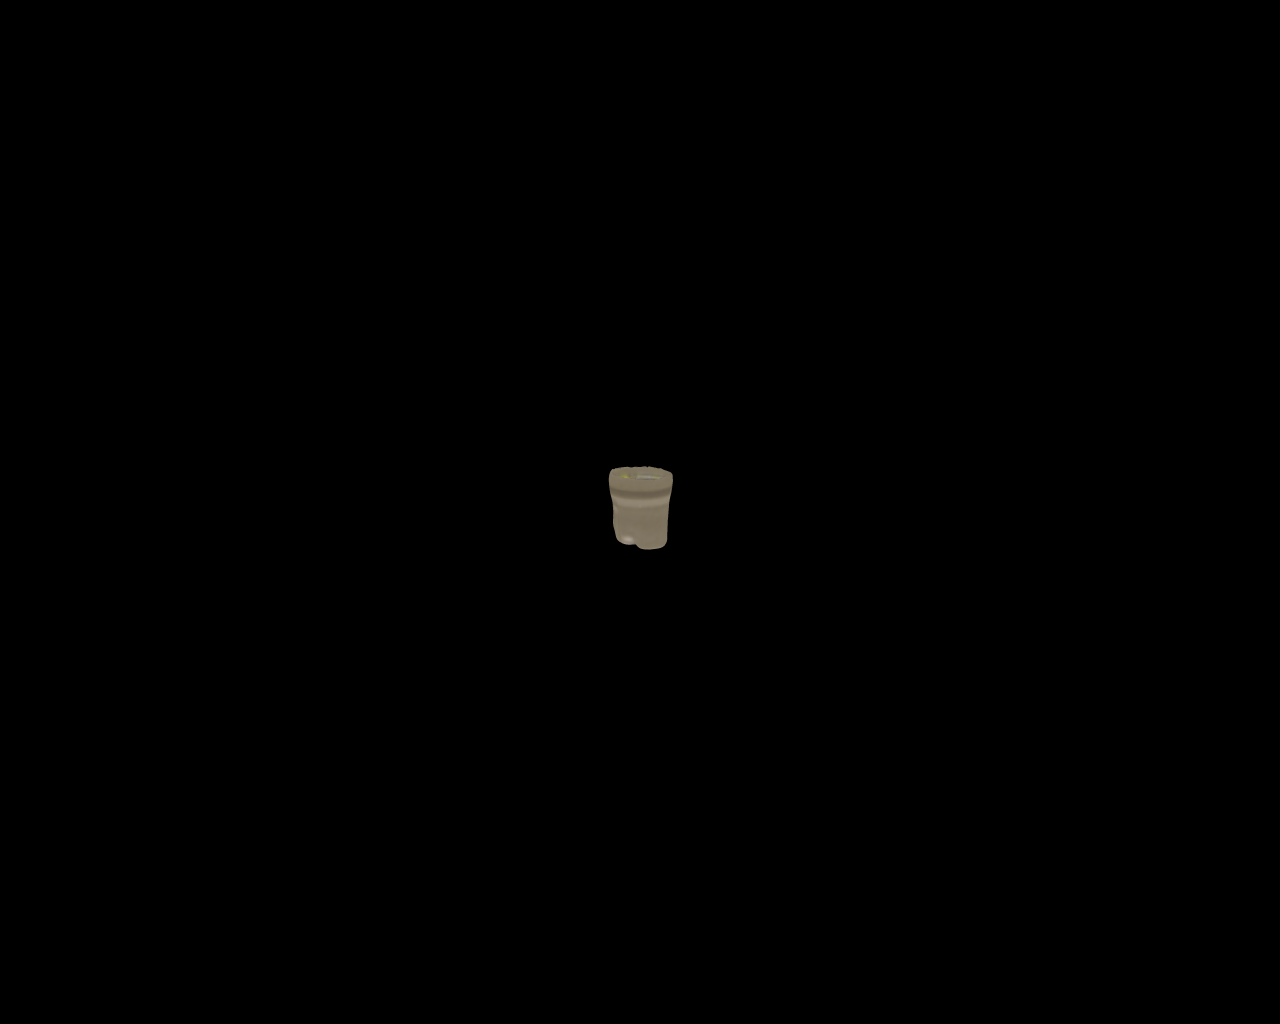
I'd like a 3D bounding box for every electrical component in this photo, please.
[{"bbox_3d":[0.001,-0.003,0.650,0.040,0.046,0.040,0,14,0],"label":"electrical component"}]
